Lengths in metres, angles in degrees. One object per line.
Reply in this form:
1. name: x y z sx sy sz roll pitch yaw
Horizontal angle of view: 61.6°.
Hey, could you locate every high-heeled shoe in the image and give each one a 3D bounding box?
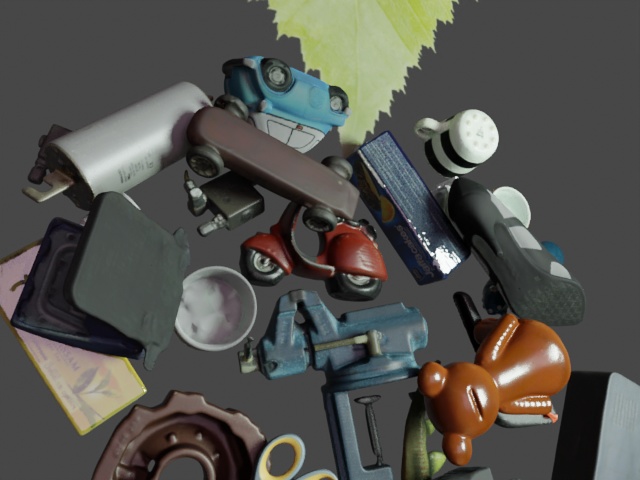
1. high-heeled shoe: 0.257 0.017 0.712 0.248 0.086 0.145 37 25 -33

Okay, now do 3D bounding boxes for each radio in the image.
1. radio: 0.403 0.310 0.746 0.131 0.073 0.229 26 71 -17

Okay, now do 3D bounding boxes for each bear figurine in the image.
1. bear figurine: 0.186 0.166 0.617 0.196 0.132 0.120 -22 81 -22

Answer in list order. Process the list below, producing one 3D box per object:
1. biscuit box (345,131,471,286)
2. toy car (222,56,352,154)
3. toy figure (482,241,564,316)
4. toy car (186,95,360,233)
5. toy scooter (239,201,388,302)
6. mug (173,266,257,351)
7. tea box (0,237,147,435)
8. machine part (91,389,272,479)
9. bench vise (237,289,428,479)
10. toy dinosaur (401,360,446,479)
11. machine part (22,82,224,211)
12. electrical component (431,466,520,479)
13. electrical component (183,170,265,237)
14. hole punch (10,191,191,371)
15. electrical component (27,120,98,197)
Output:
1. biscuit box: 0.112 -0.039 0.709 0.063 0.059 0.202 -35 92 -27
2. toy car: -0.048 -0.154 0.654 0.161 0.109 0.103 16 95 -31
3. toy figure: 0.281 0.057 0.761 0.154 0.058 0.064 -31 83 -21
4. toy car: -0.049 -0.078 0.586 0.202 0.053 0.089 26 56 -18
5. toy scooter: -0.001 -0.002 0.647 0.184 0.075 0.135 11 72 -15
6. mug: -0.127 0.080 0.555 0.109 0.107 0.081 -23 86 -21
7. tea box: -0.241 0.091 0.509 0.068 0.098 0.169 -34 94 -25
8. machine part: -0.140 0.240 0.541 0.179 0.056 0.179 5 77 -21
9. bench vise: 0.026 0.170 0.595 0.224 0.129 0.240 -6 76 -22
10. toy dinosaur: 0.134 0.384 0.603 0.198 0.105 0.471 -6 84 -34
11. machine part: -0.193 -0.103 0.569 0.079 0.079 0.243 53 52 -4
12. electrical component: 0.164 0.281 0.573 0.119 0.048 0.075 -2 72 -37
13. electrical component: -0.108 -0.055 0.618 0.102 0.045 0.078 -26 56 -22
14. hole punch: -0.183 0.037 0.461 0.115 0.092 0.142 46 35 -44
15. electrical component: -0.270 -0.095 0.581 0.063 0.021 0.094 23 70 -16
